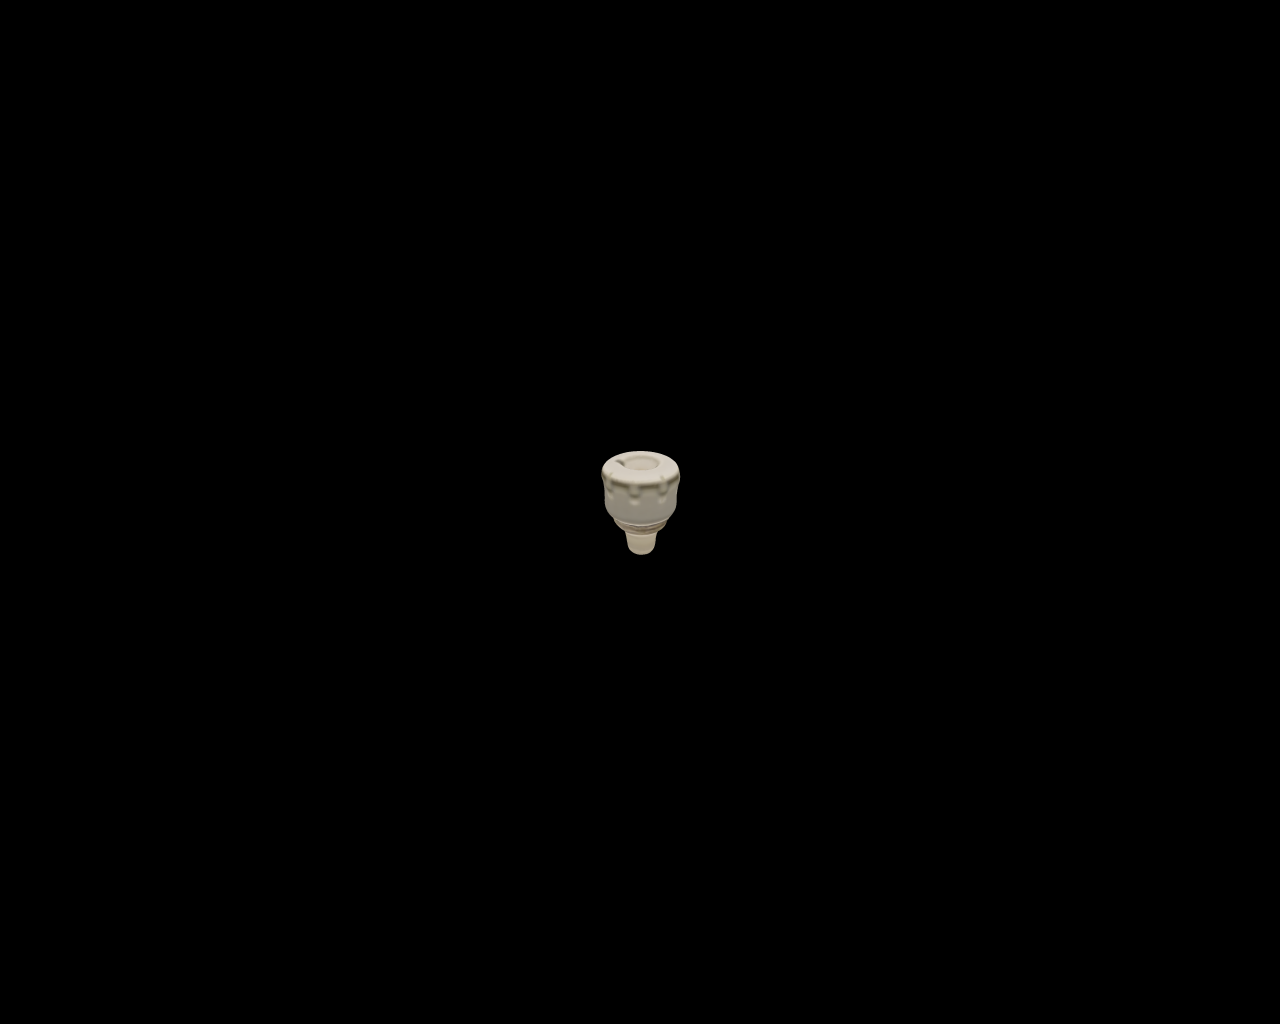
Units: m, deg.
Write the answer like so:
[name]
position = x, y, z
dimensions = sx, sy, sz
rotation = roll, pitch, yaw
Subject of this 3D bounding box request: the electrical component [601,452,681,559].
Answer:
[electrical component]
position = 0.001, -0.003, 0.650
dimensions = 0.048, 0.062, 0.048
rotation = 0, 26, 0
